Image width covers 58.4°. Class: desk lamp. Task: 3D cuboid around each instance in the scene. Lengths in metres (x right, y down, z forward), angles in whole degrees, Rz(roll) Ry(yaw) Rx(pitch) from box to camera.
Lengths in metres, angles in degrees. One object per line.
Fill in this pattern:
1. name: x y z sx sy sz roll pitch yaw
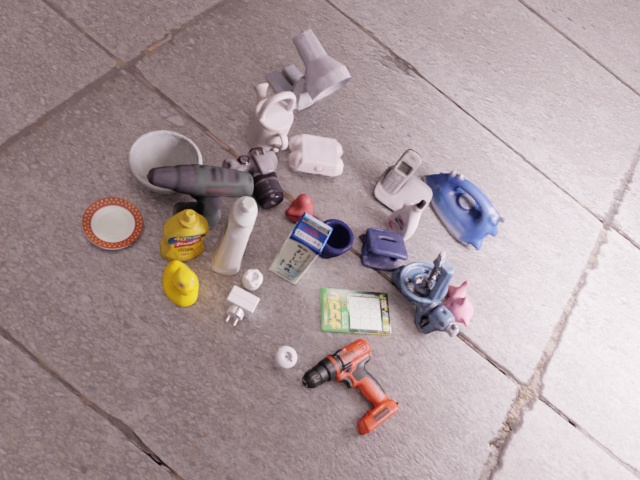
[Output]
1. desk lamp: -0.031 -0.439 1.522 0.118 0.213 0.203 -33 80 -29

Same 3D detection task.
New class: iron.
1. iron: 0.392 -0.108 1.558 0.119 0.141 0.258 -34 80 -30

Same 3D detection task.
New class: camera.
1. camera: -0.154 -0.148 1.402 0.143 0.100 0.136 -18 73 -26

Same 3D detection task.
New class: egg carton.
1. egg carton: -0.011 -0.220 1.507 0.150 0.069 0.107 5 64 -17

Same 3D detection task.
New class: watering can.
1. watering can: -0.123 -0.314 1.439 0.173 0.194 0.101 45 59 5

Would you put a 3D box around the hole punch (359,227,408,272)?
1. hole punch: 0.161 0.015 1.444 0.109 0.091 0.101 12 62 -14

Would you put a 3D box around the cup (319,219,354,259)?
1. cup: 0.013 0.005 1.393 0.118 0.095 0.091 13 62 -14

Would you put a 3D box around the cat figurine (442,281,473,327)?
1. cat figurine: 0.347 0.159 1.427 0.067 0.117 0.128 26 60 -6

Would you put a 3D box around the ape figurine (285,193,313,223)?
1. ape figurine: -0.046 -0.084 1.416 0.078 0.092 0.076 -21 74 -27

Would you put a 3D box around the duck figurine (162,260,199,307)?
1. duck figurine: -0.300 0.086 1.245 0.078 0.086 0.104 -18 73 -26

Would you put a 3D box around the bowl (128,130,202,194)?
1. bowl: -0.366 -0.172 1.352 0.168 0.074 0.167 8 63 -16

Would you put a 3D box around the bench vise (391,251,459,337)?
1. bench vise: 0.281 0.119 1.362 0.207 0.219 0.122 43 59 4

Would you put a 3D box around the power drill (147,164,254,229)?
1. power drill: -0.270 -0.099 1.274 0.230 0.208 0.075 -6 67 -22

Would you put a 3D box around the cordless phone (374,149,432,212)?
1. cordless phone: 0.236 -0.149 1.496 0.147 0.185 0.094 31 59 -3

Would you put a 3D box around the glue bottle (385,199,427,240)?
1. glue bottle: 0.226 -0.060 1.456 0.037 0.173 0.078 -26 76 -28
